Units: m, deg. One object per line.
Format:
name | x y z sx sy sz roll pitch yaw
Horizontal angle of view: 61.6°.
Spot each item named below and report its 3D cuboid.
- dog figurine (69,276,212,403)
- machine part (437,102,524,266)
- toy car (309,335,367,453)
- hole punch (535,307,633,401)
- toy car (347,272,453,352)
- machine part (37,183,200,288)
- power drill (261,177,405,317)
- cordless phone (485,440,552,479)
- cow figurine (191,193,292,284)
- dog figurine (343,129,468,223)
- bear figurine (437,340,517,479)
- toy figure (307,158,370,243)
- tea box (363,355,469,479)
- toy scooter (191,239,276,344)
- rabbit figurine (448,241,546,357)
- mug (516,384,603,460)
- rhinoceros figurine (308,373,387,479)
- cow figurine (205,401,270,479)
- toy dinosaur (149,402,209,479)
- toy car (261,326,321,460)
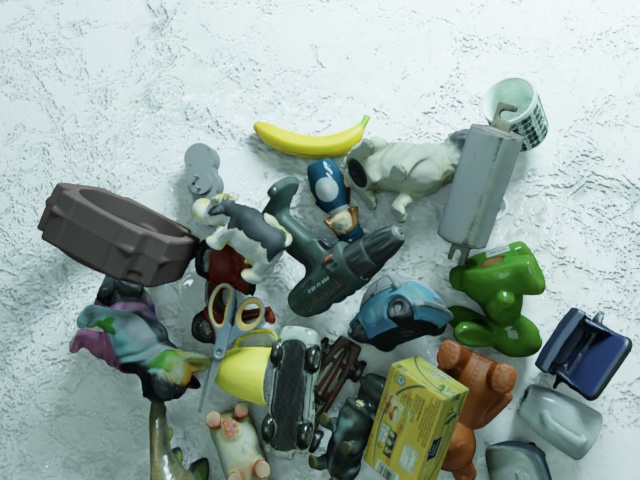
dog figurine | -0.274 0.159 0.867 0.219 0.192 0.108 28 123 -13
machine part | 0.229 -0.077 0.778 0.079 0.079 0.243 14 112 6
toy car | -0.002 0.250 0.872 0.089 0.053 0.202 33 93 9
hole punch | 0.375 0.159 0.800 0.092 0.116 0.142 29 93 -1
toy car | 0.119 0.105 0.837 0.162 0.109 0.103 -31 48 37
machine part | -0.306 -0.007 0.834 0.201 0.201 0.087 27 93 5
power drill | -0.002 -0.003 0.835 0.207 0.086 0.232 45 123 9
cordless phone | 0.264 0.392 0.826 0.184 0.088 0.146 -15 87 10
cow figurine | -0.122 -0.023 0.817 0.167 0.068 0.098 43 118 11
dog figurine | 0.153 -0.130 0.859 0.190 0.121 0.172 -29 54 -25
bear figurine | 0.209 0.263 0.811 0.120 0.131 0.196 24 83 25
toy figure | 0.026 -0.055 0.876 0.064 0.058 0.154 -26 87 43
tea box | 0.135 0.267 0.775 0.098 0.068 0.169 31 112 41
toy scooter | -0.137 0.083 0.879 0.135 0.075 0.183 4 92 5
rabbit figurine | 0.275 0.110 0.817 0.159 0.121 0.170 -20 101 8
mug | 0.355 0.272 0.810 0.107 0.109 0.080 29 105 18
rhinoceros figurine | 0.056 0.298 0.836 0.073 0.112 0.190 32 108 44
cow figurine | -0.117 0.364 0.853 0.085 0.127 0.195 -21 69 -15
toy dinosaur | -0.214 0.423 0.813 0.105 0.198 0.471 -13 79 4
toy car | -0.042 0.235 0.831 0.074 0.056 0.201 5 85 14
